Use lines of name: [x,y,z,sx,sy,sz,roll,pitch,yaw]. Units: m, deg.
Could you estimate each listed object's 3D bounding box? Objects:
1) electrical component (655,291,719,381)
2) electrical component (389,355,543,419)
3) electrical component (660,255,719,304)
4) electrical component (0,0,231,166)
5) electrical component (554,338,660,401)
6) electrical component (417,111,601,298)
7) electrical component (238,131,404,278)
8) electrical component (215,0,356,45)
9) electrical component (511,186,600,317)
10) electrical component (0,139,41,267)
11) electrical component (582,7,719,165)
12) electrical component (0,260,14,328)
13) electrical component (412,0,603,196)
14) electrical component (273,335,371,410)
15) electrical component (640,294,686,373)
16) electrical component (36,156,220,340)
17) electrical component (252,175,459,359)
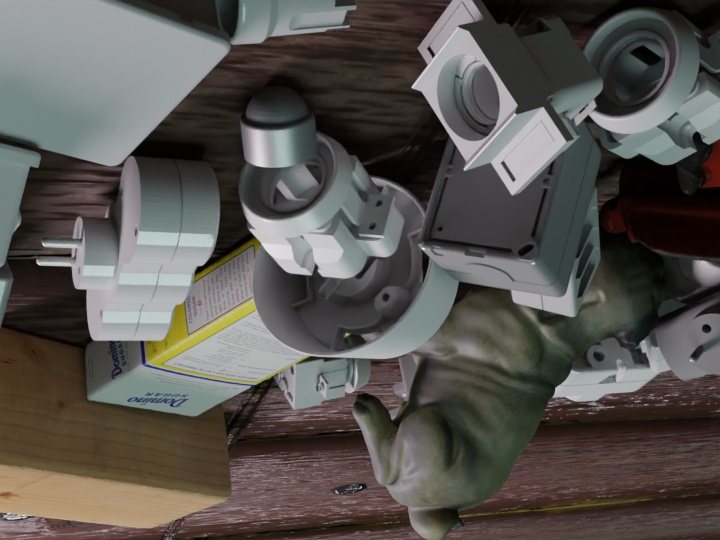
electrical component: [0.215,0.038,0.637,0.077,0.044,0.079,-30,178,34]
electrical component: [0.079,0.101,0.835,0.079,0.063,0.121,-23,151,24]
electrical component: [0.238,-0.012,0.680,0.095,0.053,0.059,-4,153,-14]
electrical component: [-0.110,-0.089,0.397,0.100,0.048,0.100,13,145,-39]
electrical component: [0.175,0.062,0.805,0.095,0.053,0.059,-2,152,-18]
electrical component: [0.077,-0.040,0.526,0.062,0.096,0.061,9,165,29]
electrical component: [-0.024,-0.033,0.529,0.078,0.058,0.057,5,156,24]
electrical component: [-0.028,-0.107,0.407,0.046,0.040,0.040,-8,154,-20]
electrical component: [0.093,-0.018,0.615,0.077,0.047,0.065,14,146,25]
electrical component: [-0.187,-0.038,0.422,0.100,0.048,0.100,13,-175,-40]
electrical component: [0.136,-0.085,0.491,0.078,0.058,0.057,-30,151,34]
electrical component: [-0.211,0.000,0.486,0.100,0.099,0.048,8,114,-33]
electrical component: [0.066,-0.079,0.464,0.064,0.081,0.042,-21,164,-37]
electrical component: [-0.026,0.063,0.730,0.055,0.066,0.048,-9,121,-22]
electrical component: [0.227,0.027,0.746,0.096,0.061,0.061,-16,153,10]
electrical component: [-0.126,-0.008,0.549,0.074,0.052,0.138,2,151,-25]
electrical component: [0.000,0.000,0.565,0.099,0.099,0.064,-25,157,26]
